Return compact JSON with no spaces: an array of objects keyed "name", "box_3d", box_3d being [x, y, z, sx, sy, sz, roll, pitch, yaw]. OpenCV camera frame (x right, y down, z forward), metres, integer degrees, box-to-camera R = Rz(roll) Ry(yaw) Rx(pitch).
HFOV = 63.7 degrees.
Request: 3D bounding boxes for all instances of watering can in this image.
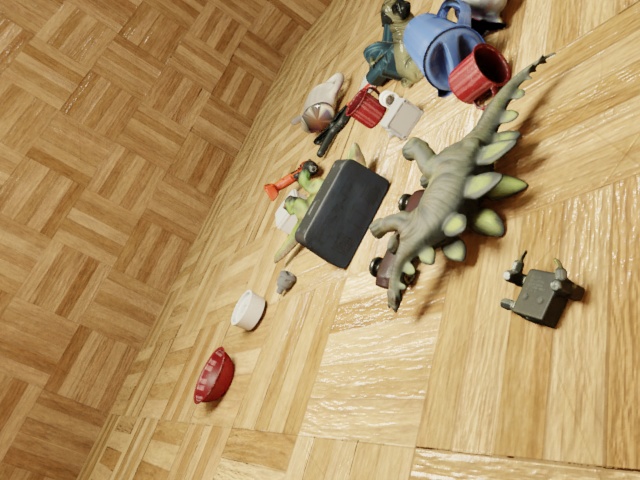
[{"name":"watering can","box_3d":[-0.021,-0.486,1.945,0.342,0.103,0.230,-38,29,43]}]

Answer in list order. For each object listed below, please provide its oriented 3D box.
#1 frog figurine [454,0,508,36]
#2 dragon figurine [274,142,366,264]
[{"name":"frog figurine","box_3d":[0.367,-0.539,1.121,0.137,0.122,0.160,151,137,-88]},{"name":"dragon figurine","box_3d":[0.004,-0.067,1.336,0.406,0.121,0.246,-64,27,12]}]
